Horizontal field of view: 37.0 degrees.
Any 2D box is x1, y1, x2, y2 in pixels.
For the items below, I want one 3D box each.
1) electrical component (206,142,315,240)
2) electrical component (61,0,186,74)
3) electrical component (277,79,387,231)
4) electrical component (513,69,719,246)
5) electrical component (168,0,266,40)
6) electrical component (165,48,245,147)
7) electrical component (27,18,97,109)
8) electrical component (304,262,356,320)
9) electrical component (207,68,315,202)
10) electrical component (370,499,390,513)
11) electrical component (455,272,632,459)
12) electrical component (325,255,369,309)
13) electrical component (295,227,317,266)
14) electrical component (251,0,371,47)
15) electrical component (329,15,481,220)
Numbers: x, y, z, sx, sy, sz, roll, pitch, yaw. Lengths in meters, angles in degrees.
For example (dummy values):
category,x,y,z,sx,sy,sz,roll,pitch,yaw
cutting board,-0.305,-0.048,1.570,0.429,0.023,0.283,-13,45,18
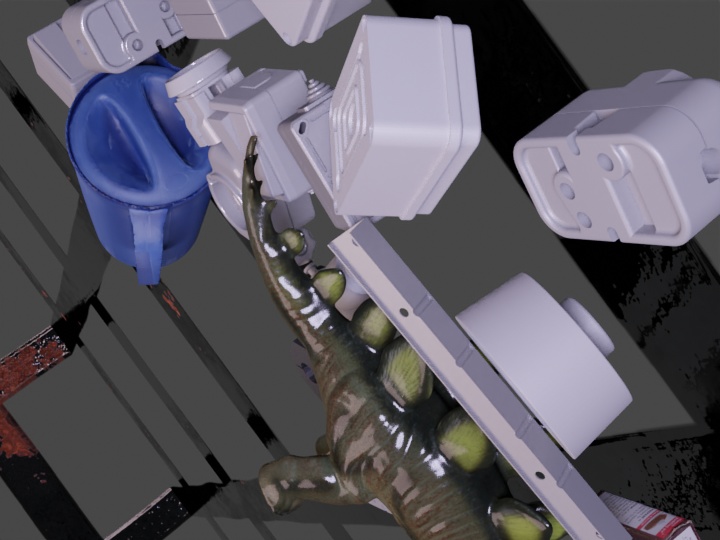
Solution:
category,x,y,z,sx,sy,sz,roll,pitch,yaw
electrical component,-0.082,-0.067,0.869,0.054,0.059,0.095,34,152,40
electrical component,-0.174,-0.192,0.818,0.059,0.095,0.053,18,140,56
electrical component,-0.009,-0.079,0.689,0.096,0.062,0.061,59,170,-13
electrical component,0.123,-0.050,0.475,0.095,0.059,0.053,9,132,61
electrical component,-0.102,-0.200,0.724,0.066,0.047,0.076,19,140,55
electrical component,-0.115,-0.135,0.837,0.057,0.058,0.078,58,158,-18
electrical component,-0.271,-0.199,1.052,0.096,0.062,0.061,45,157,21
electrical component,-0.018,0.025,0.903,0.078,0.040,0.040,47,158,17
electrical component,-0.061,-0.092,0.787,0.062,0.061,0.096,19,140,55
electrical component,0.034,0.191,1.023,0.053,0.059,0.095,60,158,-16
electrical component,0.113,0.050,0.632,0.108,0.060,0.108,50,-179,-1
electrical component,0.000,0.000,0.825,0.043,0.043,0.081,52,158,3
electrical component,-0.064,-0.023,0.934,0.061,0.035,0.035,14,136,62
electrical component,-0.042,-0.192,0.601,0.113,0.057,0.078,51,159,5
electrical component,0.022,-0.082,0.597,0.113,0.057,0.078,122,147,-67
